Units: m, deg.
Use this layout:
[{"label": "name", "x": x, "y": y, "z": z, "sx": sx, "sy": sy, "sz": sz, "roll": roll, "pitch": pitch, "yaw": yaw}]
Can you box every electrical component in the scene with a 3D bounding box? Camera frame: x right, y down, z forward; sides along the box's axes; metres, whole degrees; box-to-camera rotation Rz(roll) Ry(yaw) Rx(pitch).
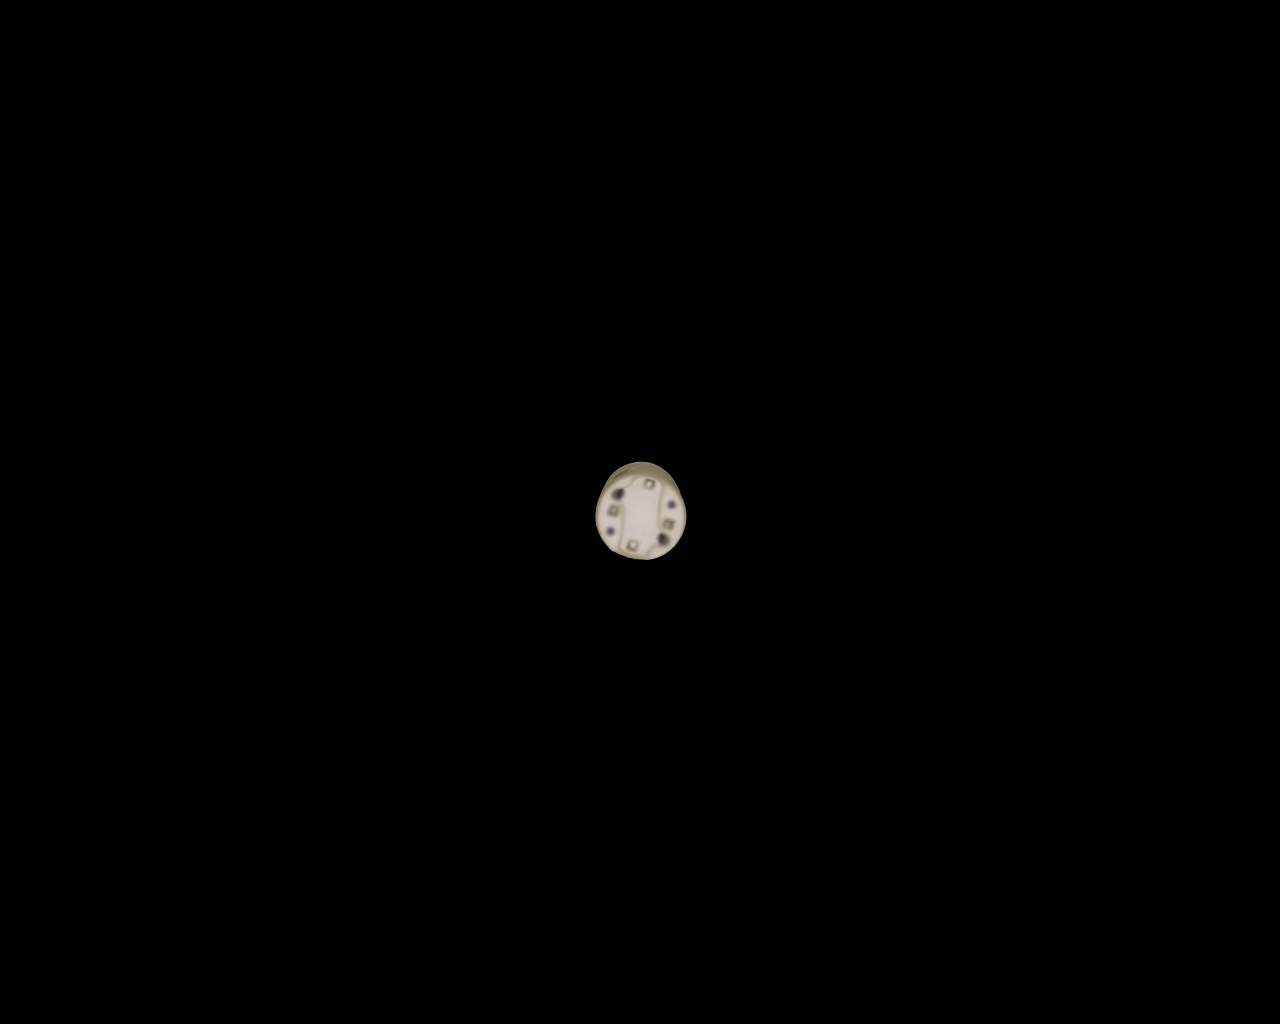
[{"label": "electrical component", "x": 0.001, "y": -0.003, "z": 0.650, "sx": 0.055, "sy": 0.055, "sz": 0.047, "roll": 0, "pitch": 16, "yaw": 0}]
